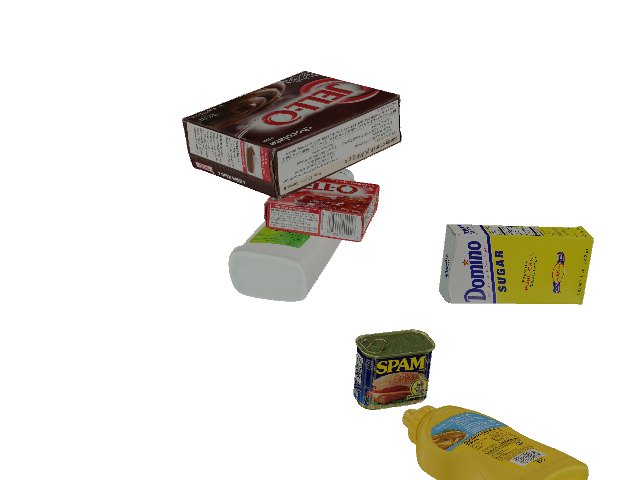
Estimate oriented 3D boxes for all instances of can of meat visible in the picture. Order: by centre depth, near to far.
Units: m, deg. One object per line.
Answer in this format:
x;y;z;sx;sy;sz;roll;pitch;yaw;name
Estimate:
0.095;0.170;1.401;0.102;0.084;0.057;-4;25;-19;can of meat

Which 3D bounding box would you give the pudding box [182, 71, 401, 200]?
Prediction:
-0.017;-0.071;0.687;0.113;0.039;0.090;-30;35;-35;pudding box

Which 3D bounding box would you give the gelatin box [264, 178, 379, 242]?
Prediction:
0.002;-0.031;0.952;0.089;0.030;0.073;9;26;12;gelatin box

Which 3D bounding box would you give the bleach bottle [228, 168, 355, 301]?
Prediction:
-0.019;-0.021;1.333;0.103;0.068;0.250;7;34;19;bleach bottle

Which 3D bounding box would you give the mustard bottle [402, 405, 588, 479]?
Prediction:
0.147;0.200;0.997;0.096;0.058;0.192;-16;25;-35;mustard bottle

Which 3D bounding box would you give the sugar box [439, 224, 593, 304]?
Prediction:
0.239;0.030;1.310;0.176;0.093;0.048;-1;21;-11;sugar box
